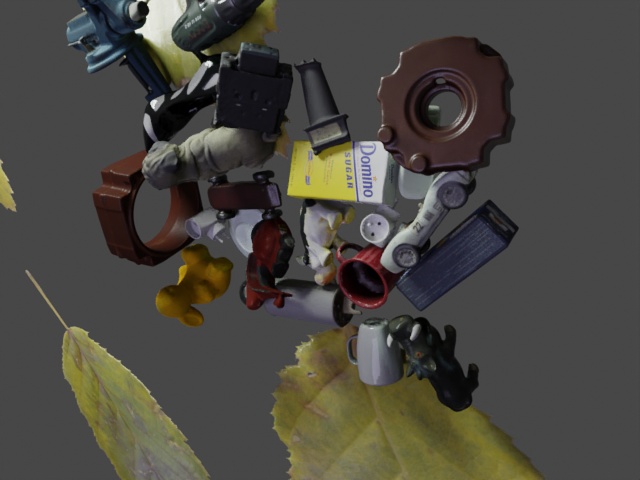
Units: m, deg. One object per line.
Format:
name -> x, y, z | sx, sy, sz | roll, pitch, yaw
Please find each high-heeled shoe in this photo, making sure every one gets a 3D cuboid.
high-heeled shoe -> -0.226, -0.221, 0.945 | 0.145, 0.086, 0.248 | 48, 120, 27

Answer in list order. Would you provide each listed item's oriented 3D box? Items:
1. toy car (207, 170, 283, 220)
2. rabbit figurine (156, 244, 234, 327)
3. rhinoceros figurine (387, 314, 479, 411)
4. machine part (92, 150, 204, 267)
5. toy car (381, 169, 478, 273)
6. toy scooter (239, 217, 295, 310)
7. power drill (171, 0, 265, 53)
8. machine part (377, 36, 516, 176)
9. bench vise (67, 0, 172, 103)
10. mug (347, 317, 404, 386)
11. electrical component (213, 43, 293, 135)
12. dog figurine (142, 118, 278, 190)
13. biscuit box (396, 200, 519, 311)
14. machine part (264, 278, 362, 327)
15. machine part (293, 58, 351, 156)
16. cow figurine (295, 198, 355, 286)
toy car -> -0.138, -0.083, 1.001 | 0.202, 0.053, 0.089 | 0, 106, 42
rabbit figurine -> -0.286, 0.109, 1.154 | 0.122, 0.173, 0.162 | 32, 128, 13
rhinoceros figurine -> 0.182, 0.196, 0.883 | 0.073, 0.112, 0.190 | -24, 108, 46
machine part -> -0.326, -0.065, 1.055 | 0.087, 0.201, 0.200 | 12, 123, 30
toy car -> 0.157, -0.033, 0.767 | 0.056, 0.073, 0.201 | 37, 122, 9
toy scooter -> -0.087, 0.053, 0.976 | 0.135, 0.075, 0.183 | 31, 106, 56
power drill -> -0.183, -0.408, 0.818 | 0.232, 0.086, 0.207 | -20, 109, 51
machine part -> 0.155, -0.165, 0.672 | 0.180, 0.056, 0.179 | 1, 93, 24
bench vise -> -0.340, -0.339, 0.965 | 0.224, 0.129, 0.240 | -9, 131, 31
mug -> 0.097, 0.195, 0.977 | 0.110, 0.081, 0.107 | 7, 108, 43
electrical component -> -0.104, -0.236, 0.838 | 0.115, 0.058, 0.134 | 4, 132, -13
dog figurine -> -0.183, -0.144, 0.903 | 0.172, 0.190, 0.121 | -17, 105, 41
biscuit box -> 0.197, 0.028, 0.801 | 0.063, 0.059, 0.202 | 46, 134, 4
machine part -> -0.022, 0.115, 1.016 | 0.243, 0.079, 0.079 | 2, 117, 36
machine part -> -0.001, -0.204, 0.810 | 0.084, 0.039, 0.138 | -18, 92, 37
cow figurine -> -0.003, -0.001, 0.935 | 0.098, 0.068, 0.167 | 31, 128, 27
